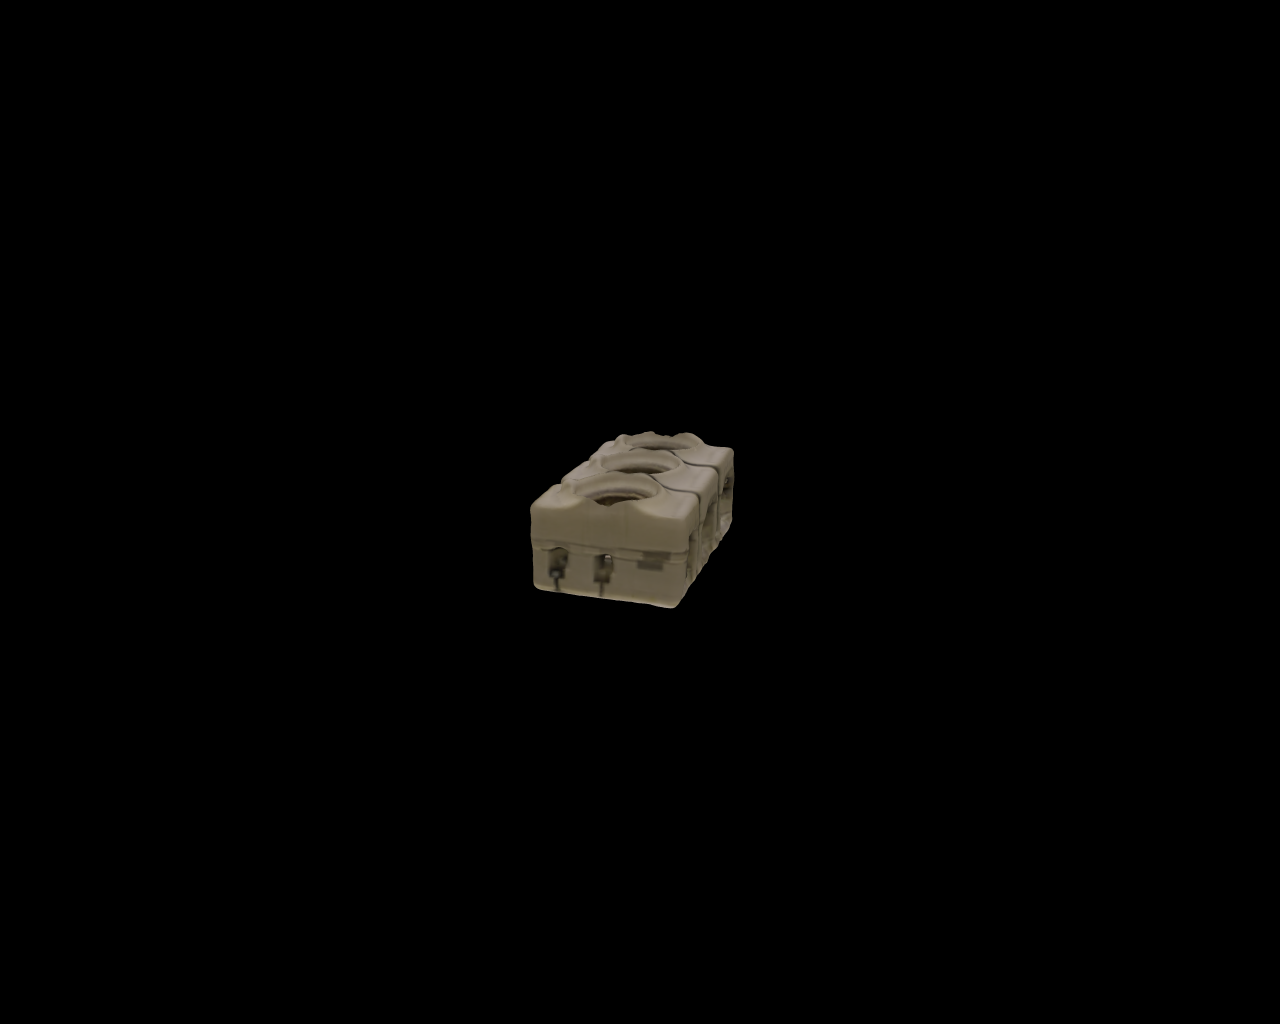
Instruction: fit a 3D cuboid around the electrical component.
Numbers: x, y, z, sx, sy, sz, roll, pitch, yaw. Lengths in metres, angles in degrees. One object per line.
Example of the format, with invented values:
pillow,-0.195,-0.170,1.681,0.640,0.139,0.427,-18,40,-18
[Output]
electrical component,0.001,-0.003,0.650,0.089,0.061,0.150,5,19,15
